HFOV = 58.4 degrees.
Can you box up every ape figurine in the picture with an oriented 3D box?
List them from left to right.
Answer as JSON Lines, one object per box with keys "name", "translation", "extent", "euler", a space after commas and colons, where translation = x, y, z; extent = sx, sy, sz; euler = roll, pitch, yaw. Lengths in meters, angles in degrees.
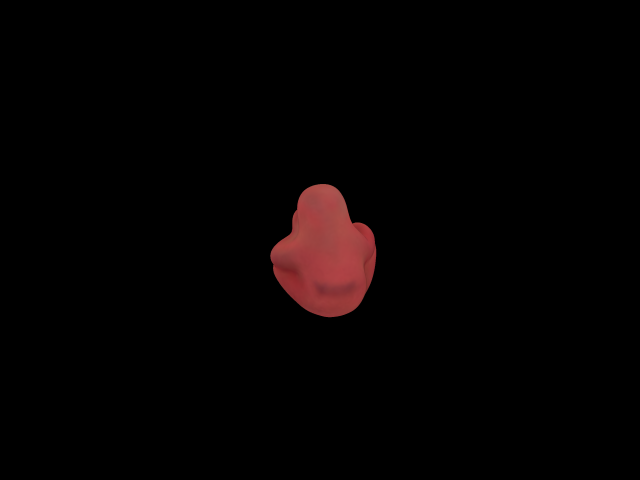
{"name": "ape figurine", "translation": [0.004, 0.001, 0.400], "extent": [0.078, 0.092, 0.076], "euler": [-3, 37, -4]}
